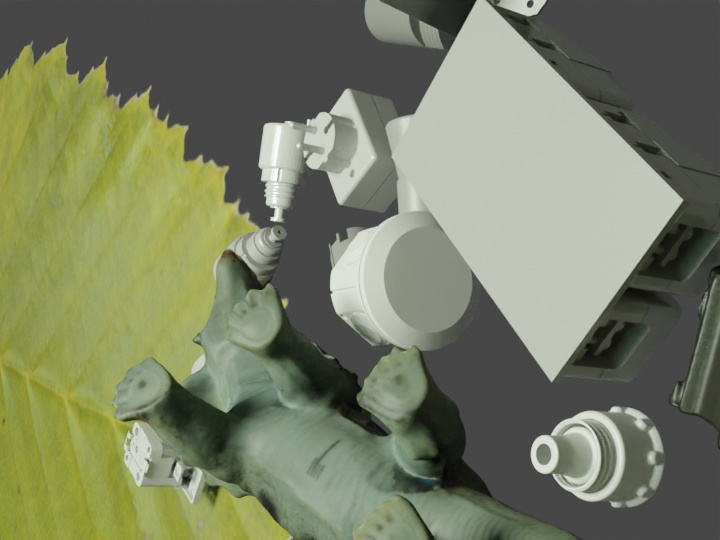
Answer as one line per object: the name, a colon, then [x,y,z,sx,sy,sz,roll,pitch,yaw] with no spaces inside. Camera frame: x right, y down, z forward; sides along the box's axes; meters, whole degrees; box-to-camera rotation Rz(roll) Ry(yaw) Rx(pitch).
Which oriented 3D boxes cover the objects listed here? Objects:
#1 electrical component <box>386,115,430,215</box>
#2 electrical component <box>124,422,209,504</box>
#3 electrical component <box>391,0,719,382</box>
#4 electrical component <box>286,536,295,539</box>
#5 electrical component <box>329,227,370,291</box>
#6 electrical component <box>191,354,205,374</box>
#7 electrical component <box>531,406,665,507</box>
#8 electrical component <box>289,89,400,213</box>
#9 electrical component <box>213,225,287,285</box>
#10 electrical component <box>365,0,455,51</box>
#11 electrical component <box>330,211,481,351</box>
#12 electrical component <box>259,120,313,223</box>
electrical component: [0.040,-0.059,0.660,0.044,0.044,0.065,-15,76,53]
electrical component: [-0.155,0.151,0.878,0.081,0.064,0.042,40,117,51]
electrical component: [0.101,-0.044,0.550,0.105,0.060,0.186,-60,40,28]
electrical component: [-0.020,0.218,0.690,0.099,0.064,0.099,-28,50,39]
electrical component: [0.000,0.000,0.707,0.040,0.040,0.046,-51,39,37]
electrical component: [-0.109,0.114,0.831,0.079,0.044,0.077,-53,43,26]
electrical component: [0.109,0.088,0.509,0.048,0.062,0.048,-16,70,53]
electrical component: [-0.011,-0.081,0.705,0.047,0.077,0.065,-51,45,37]
electrical component: [-0.081,-0.010,0.823,0.078,0.040,0.040,-41,52,44]
electrical component: [0.043,-0.161,0.673,0.081,0.043,0.043,24,103,54]
electrical component: [0.027,0.008,0.631,0.051,0.080,0.080,-12,74,59]
electrical component: [-0.056,-0.075,0.800,0.040,0.040,0.078,7,89,56]
